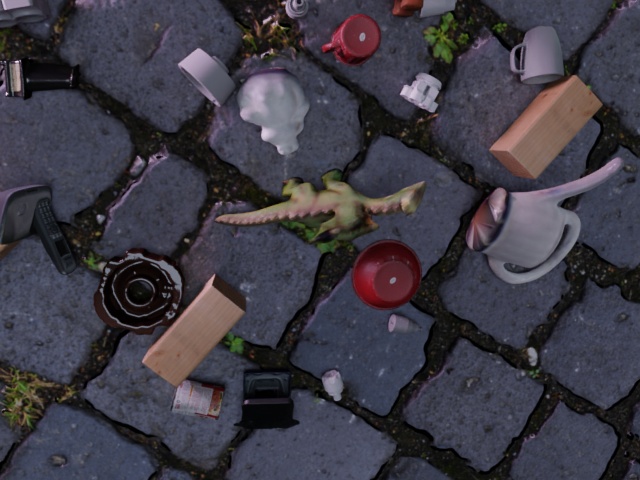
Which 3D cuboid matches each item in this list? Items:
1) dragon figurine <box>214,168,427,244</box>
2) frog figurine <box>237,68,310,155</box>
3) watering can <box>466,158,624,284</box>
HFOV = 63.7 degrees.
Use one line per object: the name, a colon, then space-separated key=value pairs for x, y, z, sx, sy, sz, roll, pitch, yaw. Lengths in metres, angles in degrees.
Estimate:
dragon figurine: x=0.003 y=-0.049 z=0.981 sx=0.411 sy=0.245 sz=0.120 roll=-15 pitch=107 yaw=-7
frog figurine: x=-0.087 y=-0.246 z=0.999 sx=0.138 sy=0.122 sz=0.159 roll=-9 pitch=89 yaw=-25
watering can: x=0.450 y=-0.051 z=1.079 sx=0.224 sy=0.106 sz=0.340 roll=17 pitch=121 yaw=-9
